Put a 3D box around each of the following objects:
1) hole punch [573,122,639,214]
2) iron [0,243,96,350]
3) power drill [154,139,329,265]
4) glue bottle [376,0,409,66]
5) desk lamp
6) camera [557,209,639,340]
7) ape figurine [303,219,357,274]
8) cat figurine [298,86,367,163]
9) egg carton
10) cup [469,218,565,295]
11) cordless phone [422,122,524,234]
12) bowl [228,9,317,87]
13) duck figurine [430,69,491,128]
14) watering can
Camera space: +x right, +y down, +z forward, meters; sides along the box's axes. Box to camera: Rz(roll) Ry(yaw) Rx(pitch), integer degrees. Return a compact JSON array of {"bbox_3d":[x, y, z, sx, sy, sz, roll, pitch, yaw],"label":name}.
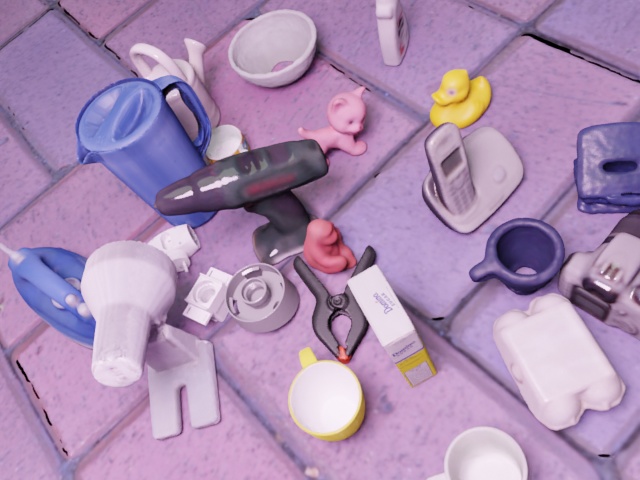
[{"bbox_3d":[0.396,-0.094,0.758,0.108,0.091,0.101,-1,62,17],"label":"hole punch"},{"bbox_3d":[-0.376,0.084,0.865,0.257,0.142,0.119,26,72,28],"label":"iron"},{"bbox_3d":[-0.087,-0.048,0.810,0.229,0.209,0.075,-26,58,2],"label":"power drill"},{"bbox_3d":[0.115,-0.377,0.952,0.037,0.173,0.078,6,64,20],"label":"glue bottle"},{"bbox_3d":[-0.222,0.131,0.749,0.118,0.214,0.203,-19,58,6],"label":"desk lamp"},{"bbox_3d":[0.382,0.033,0.686,0.142,0.101,0.137,34,76,30],"label":"camera"},{"bbox_3d":[0.008,0.003,0.822,0.076,0.092,0.078,-1,62,16],"label":"ape figurine"},{"bbox_3d":[0.025,-0.184,0.905,0.127,0.118,0.067,-23,58,4],"label":"cat figurine"},{"bbox_3d":[0.276,0.141,0.677,0.107,0.069,0.150,-25,58,2],"label":"egg carton"},{"bbox_3d":[0.247,0.037,0.728,0.117,0.095,0.091,-25,58,3],"label":"cup"},{"bbox_3d":[0.201,-0.108,0.769,0.148,0.185,0.094,-46,59,-10],"label":"cordless phone"},{"bbox_3d":[-0.077,-0.336,1.046,0.167,0.075,0.167,-7,60,13],"label":"bowl"},{"bbox_3d":[0.216,-0.230,0.891,0.104,0.086,0.077,-32,58,-2],"label":"duck figurine"},{"bbox_3d":[-0.256,-0.272,0.995,0.100,0.194,0.173,0,62,17],"label":"watering can"}]
